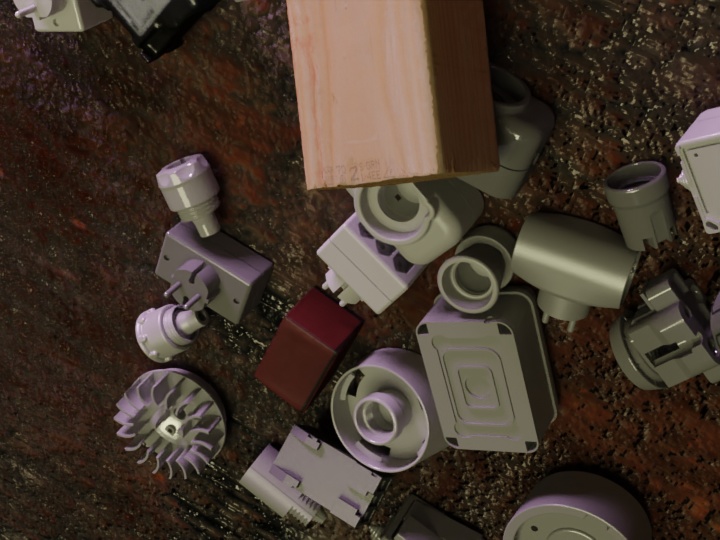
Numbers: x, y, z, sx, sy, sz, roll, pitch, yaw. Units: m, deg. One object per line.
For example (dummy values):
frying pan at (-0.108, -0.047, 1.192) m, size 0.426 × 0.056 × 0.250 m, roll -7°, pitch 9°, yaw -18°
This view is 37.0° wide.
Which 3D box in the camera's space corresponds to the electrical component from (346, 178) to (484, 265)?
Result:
electrical component at (0.034, -0.055, 0.747) m, size 0.095 × 0.059 × 0.054 m, roll 49°, pitch 129°, yaw -5°

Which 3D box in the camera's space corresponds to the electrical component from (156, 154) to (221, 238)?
electrical component at (-0.130, -0.056, 0.847) m, size 0.043 × 0.043 × 0.062 m, roll -9°, pitch 114°, yaw 33°

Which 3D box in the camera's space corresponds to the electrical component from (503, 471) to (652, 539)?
electrical component at (0.171, 0.204, 0.825) m, size 0.108 × 0.060 × 0.108 m, roll 14°, pitch 124°, yaw 22°

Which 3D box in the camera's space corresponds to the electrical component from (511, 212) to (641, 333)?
electrical component at (0.143, 0.008, 0.734) m, size 0.077 × 0.043 × 0.079 m, roll 20°, pitch 126°, yaw 18°

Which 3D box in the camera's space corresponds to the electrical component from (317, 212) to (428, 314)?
electrical component at (0.000, 0.000, 0.806) m, size 0.066 × 0.047 × 0.077 m, roll 45°, pitch 129°, yaw -2°

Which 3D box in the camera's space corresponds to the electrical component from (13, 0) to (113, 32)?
electrical component at (-0.229, -0.207, 0.790) m, size 0.047 × 0.076 × 0.065 m, roll 6°, pitch 120°, yaw 26°

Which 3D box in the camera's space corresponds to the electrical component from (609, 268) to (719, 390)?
electrical component at (0.204, 0.045, 0.714) m, size 0.057 × 0.058 × 0.078 m, roll -33°, pitch 99°, yaw 35°

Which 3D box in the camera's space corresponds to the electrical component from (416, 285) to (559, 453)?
electrical component at (0.096, 0.071, 0.789) m, size 0.078 × 0.057 × 0.113 m, roll -2°, pitch 117°, yaw 30°

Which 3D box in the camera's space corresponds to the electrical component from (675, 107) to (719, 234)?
electrical component at (0.235, -0.066, 0.633) m, size 0.096 × 0.061 × 0.061 m, roll -10°, pitch 113°, yaw 42°

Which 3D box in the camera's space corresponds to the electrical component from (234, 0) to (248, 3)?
electrical component at (-0.060, -0.209, 0.684) m, size 0.054 × 0.095 × 0.059 m, roll -6°, pitch 114°, yaw 32°

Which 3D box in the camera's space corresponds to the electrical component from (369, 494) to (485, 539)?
electrical component at (0.052, 0.237, 0.909) m, size 0.096 × 0.061 × 0.061 m, roll 31°, pitch 128°, yaw 10°

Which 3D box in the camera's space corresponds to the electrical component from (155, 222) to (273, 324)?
electrical component at (-0.127, 0.008, 0.862) m, size 0.083 × 0.075 × 0.047 m, roll 31°, pitch 128°, yaw 9°

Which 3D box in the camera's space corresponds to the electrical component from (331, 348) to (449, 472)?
electrical component at (0.028, 0.112, 0.862) m, size 0.099 × 0.064 × 0.099 m, roll 10°, pitch 109°, yaw 30°

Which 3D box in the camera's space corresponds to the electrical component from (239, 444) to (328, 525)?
electrical component at (-0.063, 0.198, 0.961) m, size 0.081 × 0.043 × 0.043 m, roll 38°, pitch 129°, yaw 4°

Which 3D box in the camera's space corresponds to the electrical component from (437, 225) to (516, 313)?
electrical component at (0.085, -0.002, 0.753) m, size 0.045 × 0.055 × 0.045 m, roll 14°, pitch 123°, yaw 22°

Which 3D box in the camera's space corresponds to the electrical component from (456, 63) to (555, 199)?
electrical component at (0.074, -0.098, 0.702) m, size 0.095 × 0.053 × 0.059 m, roll 30°, pitch 128°, yaw 11°

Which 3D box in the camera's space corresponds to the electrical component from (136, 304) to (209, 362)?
electrical component at (-0.158, 0.049, 0.926) m, size 0.062 × 0.048 × 0.048 m, roll -24°, pitch 105°, yaw 30°

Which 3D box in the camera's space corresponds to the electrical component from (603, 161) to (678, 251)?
electrical component at (0.181, -0.040, 0.688) m, size 0.040 × 0.040 × 0.046 m, roll -7°, pitch 119°, yaw 32°
